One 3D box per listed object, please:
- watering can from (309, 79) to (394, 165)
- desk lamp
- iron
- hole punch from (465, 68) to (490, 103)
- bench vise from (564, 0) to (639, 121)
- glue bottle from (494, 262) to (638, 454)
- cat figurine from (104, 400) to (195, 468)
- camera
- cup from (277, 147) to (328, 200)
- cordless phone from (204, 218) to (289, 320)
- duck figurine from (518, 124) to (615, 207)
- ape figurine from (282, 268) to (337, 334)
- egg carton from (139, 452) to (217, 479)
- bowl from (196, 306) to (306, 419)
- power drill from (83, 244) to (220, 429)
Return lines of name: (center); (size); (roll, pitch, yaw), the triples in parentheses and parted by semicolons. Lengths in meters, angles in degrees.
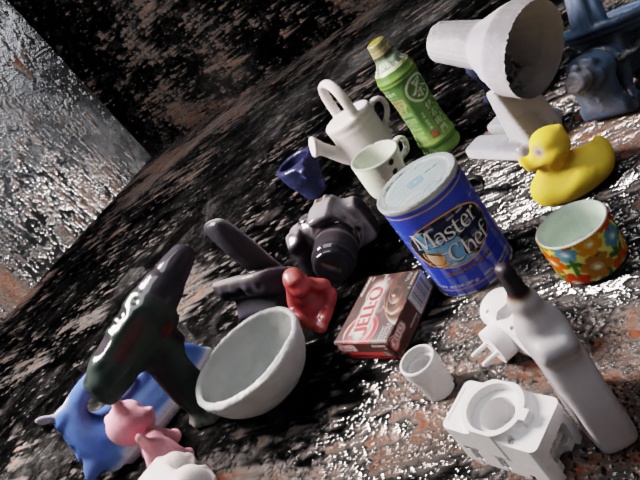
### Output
watering can: (0.056, -0.220, 1.102); (0.100, 0.194, 0.173); (-3, 43, 54)
desk lamp: (0.247, -0.217, 0.789); (0.118, 0.214, 0.202); (-46, 24, -14)
iron: (-0.298, 0.229, 0.889); (0.259, 0.142, 0.118); (-49, 25, -22)
hole punch: (0.320, -0.291, 0.969); (0.108, 0.091, 0.101); (-40, 23, -1)
bench vise: (0.358, -0.280, 0.729); (0.121, 0.220, 0.207); (-21, 30, 36)
glue bottle: (0.172, 0.079, 0.420); (0.037, 0.173, 0.078); (-35, 24, 9)
cat figurine: (-0.245, 0.263, 0.780); (0.067, 0.118, 0.127); (-48, 25, -19)
camera: (0.008, 0.003, 0.892); (0.143, 0.101, 0.137); (-28, 26, 25)
cup: (-0.025, -0.127, 1.182); (0.091, 0.095, 0.117); (-40, 23, 0)
cordless phone: (-0.134, 0.038, 0.934); (0.147, 0.185, 0.094); (-18, 32, 41)
duck figurine: (0.288, -0.100, 0.681); (0.104, 0.086, 0.077); (-30, 25, 21)
ape figurine: (-0.021, 0.078, 0.811); (0.078, 0.092, 0.076); (-41, 23, -4)
egg carton: (-0.181, 0.317, 0.649); (0.150, 0.069, 0.107); (-51, 26, -24)
bowl: (-0.077, 0.172, 0.749); (0.167, 0.075, 0.167); (-32, 24, 17)
power drill: (-0.200, 0.151, 0.799); (0.230, 0.209, 0.075); (-51, 26, -24)
